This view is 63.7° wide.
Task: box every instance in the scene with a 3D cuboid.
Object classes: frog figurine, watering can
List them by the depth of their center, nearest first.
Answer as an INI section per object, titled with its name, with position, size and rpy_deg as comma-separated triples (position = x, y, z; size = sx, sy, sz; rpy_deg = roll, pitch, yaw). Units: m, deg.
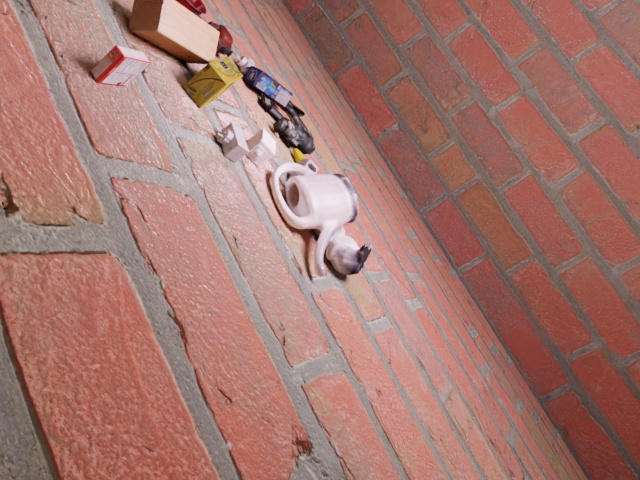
[watering can]
position = 0.004, -0.066, 1.321
size = 0.225, 0.102, 0.354
rpy_deg = -8, 58, -32
[frog figurine]
position = 0.050, 0.021, 1.387
size = 0.160, 0.121, 0.139
rpy_deg = 22, 20, 17
